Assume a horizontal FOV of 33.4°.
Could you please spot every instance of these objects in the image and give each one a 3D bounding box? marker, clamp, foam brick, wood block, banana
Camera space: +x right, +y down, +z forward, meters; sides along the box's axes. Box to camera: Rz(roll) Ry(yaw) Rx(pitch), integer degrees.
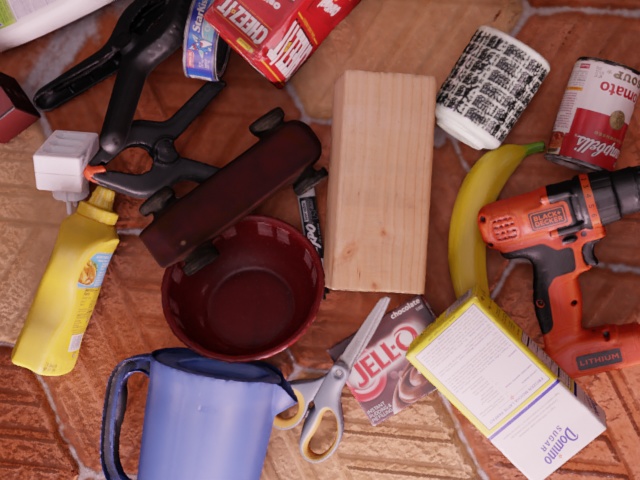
[{"bbox_3d":[-0.007,0.001,1.086,0.020,0.020,0.121,-9,89,6],"label":"marker"},{"bbox_3d":[-0.147,-0.080,1.071,0.171,0.039,0.120,-26,85,-16],"label":"clamp"},{"bbox_3d":[-0.185,-0.182,1.066,0.210,0.036,0.165,-48,46,-2],"label":"clamp"},{"bbox_3d":[-0.331,-0.136,1.092,0.051,0.078,0.053,-36,88,4],"label":"foam brick"},{"bbox_3d":[0.056,-0.054,1.036,0.090,0.091,0.206,3,90,-7],"label":"wood block"},{"bbox_3d":[0.163,-0.014,1.059,0.069,0.037,0.198,18,92,6],"label":"banana"}]

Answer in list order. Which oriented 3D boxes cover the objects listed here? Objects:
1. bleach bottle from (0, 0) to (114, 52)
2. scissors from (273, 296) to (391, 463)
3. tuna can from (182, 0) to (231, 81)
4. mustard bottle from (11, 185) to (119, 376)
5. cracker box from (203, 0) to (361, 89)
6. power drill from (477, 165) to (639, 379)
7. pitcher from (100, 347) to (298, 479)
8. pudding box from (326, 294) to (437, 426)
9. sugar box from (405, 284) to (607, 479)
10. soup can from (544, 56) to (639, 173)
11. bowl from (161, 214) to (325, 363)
[{"bbox_3d":[-0.311,-0.257,1.099,0.251,0.068,0.102,-23,86,8],"label":"bleach bottle"},{"bbox_3d":[0.001,0.128,1.054,0.096,0.016,0.202,21,113,17],"label":"scissors"},{"bbox_3d":[-0.110,-0.202,1.065,0.034,0.086,0.086,11,91,4],"label":"tuna can"},{"bbox_3d":[-0.247,0.037,1.072,0.058,0.096,0.191,21,92,7],"label":"mustard bottle"},{"bbox_3d":[0.000,-0.253,1.014,0.072,0.164,0.214,42,94,7],"label":"cracker box"},{"bbox_3d":[0.260,0.029,1.013,0.185,0.057,0.187,-15,100,16],"label":"power drill"},{"bbox_3d":[-0.130,0.230,1.048,0.144,0.149,0.243,8,95,-38],"label":"pitcher"},{"bbox_3d":[0.077,0.118,1.066,0.113,0.039,0.090,-33,86,5],"label":"pudding box"},{"bbox_3d":[0.176,0.136,1.009,0.176,0.048,0.093,45,109,-3],"label":"sugar box"},{"bbox_3d":[0.265,-0.118,1.032,0.068,0.068,0.102,18,92,6],"label":"soup can"},{"bbox_3d":[-0.073,0.056,1.057,0.162,0.055,0.162,-3,61,6],"label":"bowl"}]
